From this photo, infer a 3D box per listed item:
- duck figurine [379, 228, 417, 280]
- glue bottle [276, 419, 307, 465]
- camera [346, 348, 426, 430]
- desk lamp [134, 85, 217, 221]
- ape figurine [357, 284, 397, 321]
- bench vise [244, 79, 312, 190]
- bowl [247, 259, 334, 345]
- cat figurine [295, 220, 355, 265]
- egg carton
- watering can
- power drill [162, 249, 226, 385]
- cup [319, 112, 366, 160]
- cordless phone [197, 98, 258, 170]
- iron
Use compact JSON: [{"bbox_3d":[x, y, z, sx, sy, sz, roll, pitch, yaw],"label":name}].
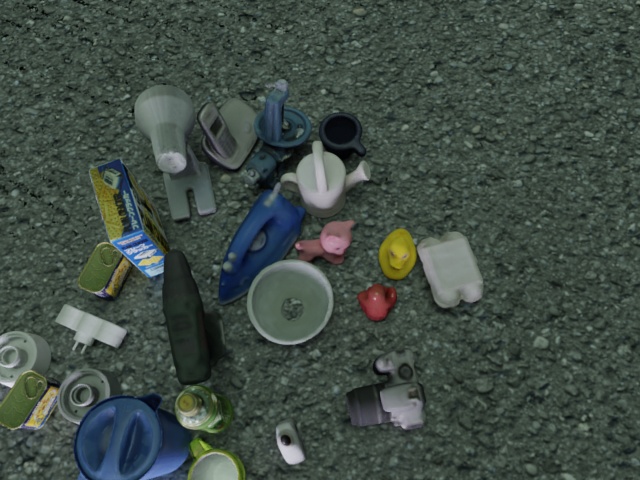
[{"bbox_3d":[0.158,0.020,1.146,0.077,0.086,0.104,11,70,6],"label":"duck figurine"},{"bbox_3d":[-0.053,0.345,0.983,0.037,0.173,0.078,-20,70,-5],"label":"glue bottle"},{"bbox_3d":[0.115,0.278,1.042,0.137,0.101,0.143,-10,69,-2],"label":"camera"},{"bbox_3d":[-0.291,-0.176,1.166,0.118,0.213,0.203,-16,69,-4],"label":"desk lamp"},{"bbox_3d":[0.111,0.112,1.109,0.077,0.092,0.076,11,70,6],"label":"ape figurine"},{"bbox_3d":[-0.085,-0.210,1.169,0.121,0.220,0.207,9,70,5],"label":"bench vise"},{"bbox_3d":[-0.055,0.126,1.118,0.167,0.075,0.167,-1,69,2],"label":"bowl"},{"bbox_3d":[0.010,0.004,1.140,0.128,0.118,0.067,-12,69,-2],"label":"cat figurine"},{"bbox_3d":[0.260,0.058,1.137,0.107,0.069,0.150,-15,70,-4],"label":"egg carton"},{"bbox_3d":[0.010,-0.130,1.150,0.173,0.194,0.101,-24,70,-7],"label":"watering can"},{"bbox_3d":[-0.232,0.152,1.043,0.075,0.208,0.229,-13,69,-3],"label":"power drill"},{"bbox_3d":[0.054,-0.206,1.230,0.117,0.095,0.092,42,76,16],"label":"cup"},{"bbox_3d":[-0.196,-0.249,1.206,0.094,0.185,0.148,21,71,10],"label":"cordless phone"},{"bbox_3d":[-0.134,0.005,1.131,0.118,0.141,0.258,28,73,12],"label":"iron"}]
